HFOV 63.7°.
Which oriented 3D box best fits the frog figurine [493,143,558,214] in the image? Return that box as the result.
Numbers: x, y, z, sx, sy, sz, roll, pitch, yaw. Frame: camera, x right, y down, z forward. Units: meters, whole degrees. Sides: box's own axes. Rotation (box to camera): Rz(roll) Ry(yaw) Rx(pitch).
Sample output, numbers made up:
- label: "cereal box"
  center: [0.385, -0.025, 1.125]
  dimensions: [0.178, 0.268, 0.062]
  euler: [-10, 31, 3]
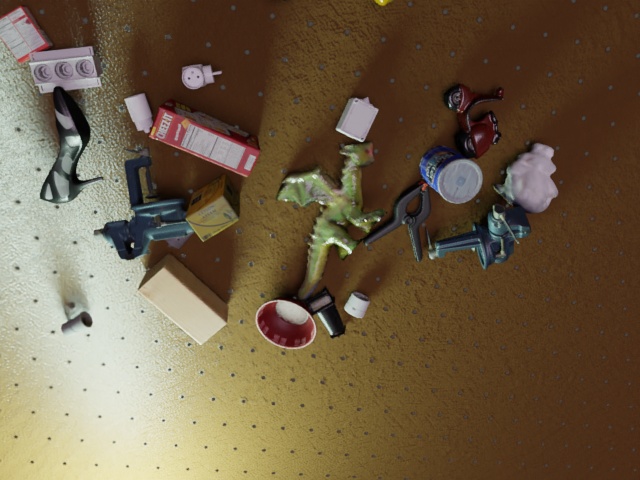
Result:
- label: "frog figurine"
  center: [0.520, -0.148, 1.251]
  dimensions: [0.137, 0.124, 0.157]
  euler: [36, 115, 1]

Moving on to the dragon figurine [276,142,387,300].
- label: "dragon figurine"
  center: [0.004, -0.062, 1.236]
  dimensions: [0.242, 0.123, 0.407]
  euler: [43, 102, -2]
